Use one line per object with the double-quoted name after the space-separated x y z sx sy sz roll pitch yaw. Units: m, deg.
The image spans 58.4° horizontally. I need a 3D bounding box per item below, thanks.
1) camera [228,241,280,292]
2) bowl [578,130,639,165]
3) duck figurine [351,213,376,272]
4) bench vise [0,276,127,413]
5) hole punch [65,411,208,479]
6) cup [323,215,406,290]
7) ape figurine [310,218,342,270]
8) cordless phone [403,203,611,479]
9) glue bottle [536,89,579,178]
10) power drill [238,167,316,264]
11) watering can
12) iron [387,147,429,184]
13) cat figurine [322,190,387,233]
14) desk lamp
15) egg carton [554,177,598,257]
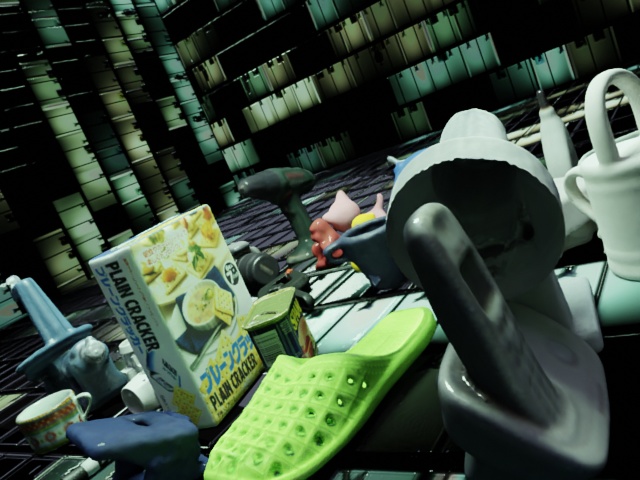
-0.152 0.059 1.110 0.143 0.101 0.136 -30 13 -32 "camera"
0.427 -0.093 0.731 0.167 0.075 0.167 -22 11 5 "bowl"
0.090 -0.005 0.964 0.104 0.086 0.077 -23 11 -3 "duck figurine"
-0.380 0.141 0.858 0.207 0.220 0.122 -17 12 27 "bench vise"
-0.168 0.190 0.530 0.101 0.091 0.108 -30 13 -34 "hole punch"
0.072 0.028 0.815 0.117 0.095 0.091 -23 11 1 "cup"
0.010 0.004 1.069 0.076 0.092 0.078 -23 11 1 "ape figurine"
0.117 0.050 0.374 0.094 0.185 0.148 -17 12 27 "cordless phone"
0.353 -0.141 0.850 0.037 0.173 0.078 -15 14 35 "glue bottle"
-0.066 -0.061 1.226 0.075 0.208 0.230 -16 13 32 "power drill"
0.309 -0.070 0.540 0.172 0.194 0.101 -14 14 39 "watering can"
0.236 -0.114 1.045 0.257 0.141 0.119 -12 15 45 "iron"
0.073 -0.045 1.109 0.128 0.118 0.067 -23 11 2 "cat figurine"
0.145 0.003 0.468 0.117 0.214 0.203 -18 12 25 "desk lamp"
0.294 -0.029 0.706 0.150 0.069 0.107 -27 11 -18 "egg carton"
